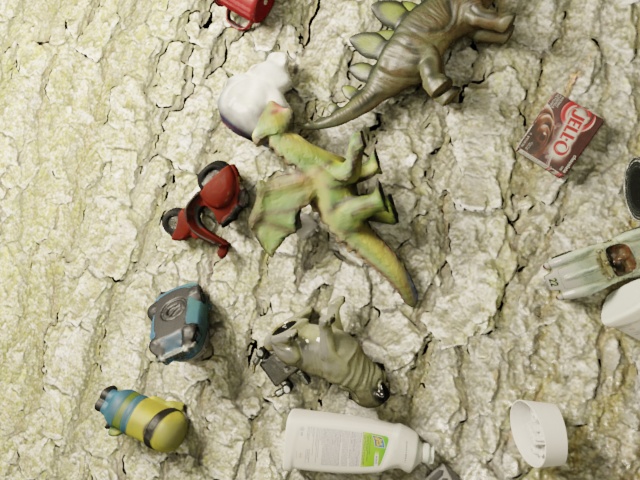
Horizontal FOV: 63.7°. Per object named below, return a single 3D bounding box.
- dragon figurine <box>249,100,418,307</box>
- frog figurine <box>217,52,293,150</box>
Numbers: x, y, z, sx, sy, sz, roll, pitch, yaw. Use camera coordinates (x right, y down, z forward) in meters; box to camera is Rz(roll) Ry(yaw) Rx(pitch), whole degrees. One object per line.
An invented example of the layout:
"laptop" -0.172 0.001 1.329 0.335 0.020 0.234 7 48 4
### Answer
"dragon figurine" 0.003 -0.044 0.870 0.242 0.123 0.407 -16 100 10
"frog figurine" -0.101 -0.256 0.908 0.139 0.122 0.157 41 109 27
